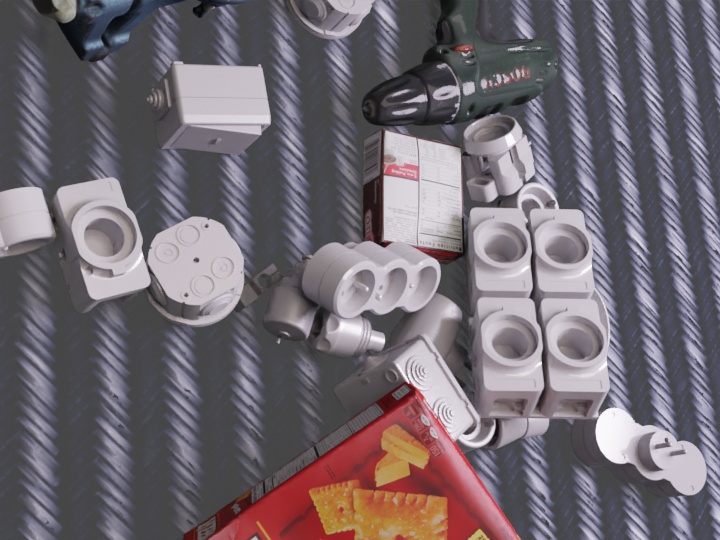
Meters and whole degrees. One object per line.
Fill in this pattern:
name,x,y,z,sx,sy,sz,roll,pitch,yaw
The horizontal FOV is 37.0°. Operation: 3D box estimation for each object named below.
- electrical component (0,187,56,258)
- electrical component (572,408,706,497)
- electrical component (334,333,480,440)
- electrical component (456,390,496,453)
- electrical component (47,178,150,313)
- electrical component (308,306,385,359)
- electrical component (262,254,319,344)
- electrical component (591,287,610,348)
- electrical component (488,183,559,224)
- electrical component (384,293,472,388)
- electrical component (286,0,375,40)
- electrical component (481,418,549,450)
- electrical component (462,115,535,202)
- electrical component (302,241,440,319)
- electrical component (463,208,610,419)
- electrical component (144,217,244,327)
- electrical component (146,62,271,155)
electrical component,-0.299,-0.041,0.782,0.138,0.052,0.073,-16,83,-31
electrical component,0.278,0.173,1.023,0.138,0.074,0.052,26,65,-20
electrical component,0.036,0.112,0.895,0.048,0.100,0.099,-35,94,-45
electrical component,0.086,0.134,0.943,0.055,0.047,0.055,10,69,-28
electrical component,-0.202,-0.020,0.827,0.050,0.056,0.089,-16,83,-31
electrical component,-0.009,0.055,0.919,0.062,0.043,0.043,17,68,-25
electrical component,-0.054,0.023,0.905,0.040,0.040,0.078,27,64,-20
electrical component,0.191,0.054,1.031,0.099,0.064,0.099,12,72,-41
electrical component,0.159,-0.054,1.041,0.055,0.047,0.055,9,71,-27
electrical component,0.068,0.073,0.955,0.079,0.044,0.077,39,60,-14
electrical component,-0.025,-0.260,0.999,0.080,0.051,0.080,9,71,-27
electrical component,0.139,0.137,0.978,0.065,0.044,0.044,-4,77,-34
electrical component,0.130,-0.110,1.023,0.078,0.058,0.057,-42,128,-30
electrical component,0.000,0.000,0.912,0.138,0.074,0.052,-3,117,-51
electrical component,0.152,0.033,0.946,0.105,0.060,0.186,1,56,-3
electrical component,-0.131,0.001,0.854,0.080,0.051,0.080,4,69,-10
electrical component,-0.130,-0.132,0.896,0.096,0.062,0.061,-4,78,-30
